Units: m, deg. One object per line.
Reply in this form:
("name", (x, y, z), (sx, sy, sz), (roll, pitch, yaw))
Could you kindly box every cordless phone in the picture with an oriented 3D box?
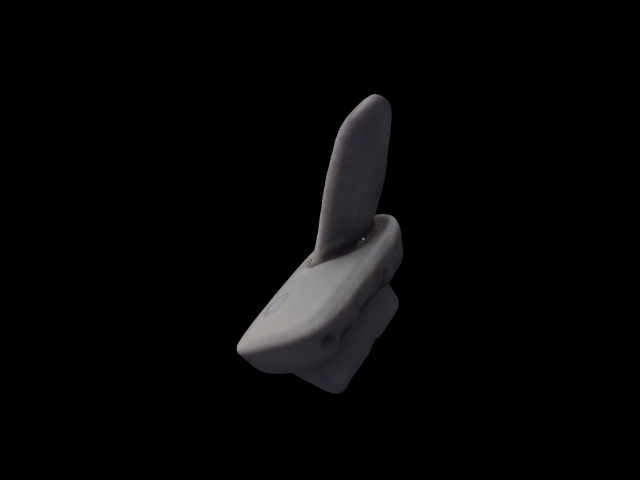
("cordless phone", (0.004, 0.001, 0.400), (0.094, 0.185, 0.148), (18, 44, 19))
